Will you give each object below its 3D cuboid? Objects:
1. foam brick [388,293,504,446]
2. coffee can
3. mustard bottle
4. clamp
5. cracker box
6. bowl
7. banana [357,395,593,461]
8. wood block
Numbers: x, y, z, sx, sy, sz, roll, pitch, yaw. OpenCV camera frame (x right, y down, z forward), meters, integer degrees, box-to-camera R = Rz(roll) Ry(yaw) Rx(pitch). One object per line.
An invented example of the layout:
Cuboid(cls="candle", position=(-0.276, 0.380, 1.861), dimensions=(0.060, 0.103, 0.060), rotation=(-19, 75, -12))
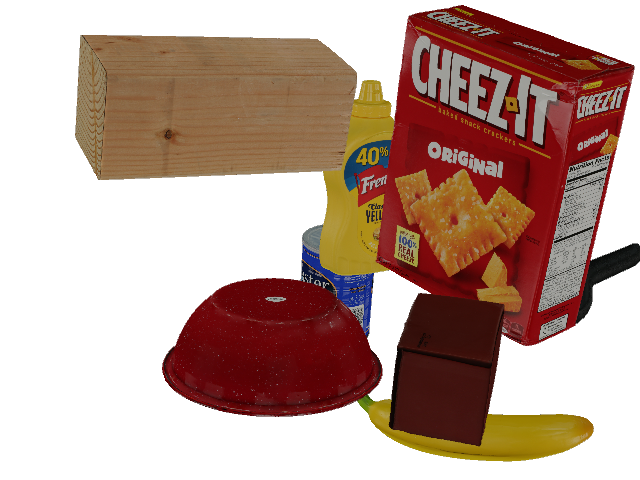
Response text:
Cuboid(cls="foam brick", position=(0.072, 0.070, 0.601), dimensions=(0.053, 0.051, 0.078), rotation=(8, 22, 13))
Cuboid(cls="coffee can", position=(0.022, 0.060, 1.468), dimensions=(0.103, 0.140, 0.103), rotation=(3, 23, -1))
Cuboid(cls="mustard bottle", position=(0.048, -0.065, 1.074), dimensions=(0.096, 0.192, 0.058), rotation=(-8, 19, -29))
Cuboid(cls="clamp", position=(0.242, 0.032, 1.104), dimensions=(0.120, 0.039, 0.171), rotation=(27, 50, 30))
Cuboid(cls="cracker box", position=(0.129, -0.050, 0.807), dimensions=(0.071, 0.214, 0.164), rotation=(-19, 36, -38))
Cuboid(cls="bowl", position=(-0.034, 0.068, 0.774), dimensions=(0.162, 0.055, 0.162), rotation=(2, 17, -1))
Cuboid(cls="banana", position=(0.125, 0.151, 0.871), dimensions=(0.198, 0.037, 0.069), rotation=(8, 28, 7))
Cuboid(cls="wood block", position=(-0.086, -0.110, 0.869), dimensions=(0.205, 0.091, 0.090), rotation=(-4, 30, -25))
